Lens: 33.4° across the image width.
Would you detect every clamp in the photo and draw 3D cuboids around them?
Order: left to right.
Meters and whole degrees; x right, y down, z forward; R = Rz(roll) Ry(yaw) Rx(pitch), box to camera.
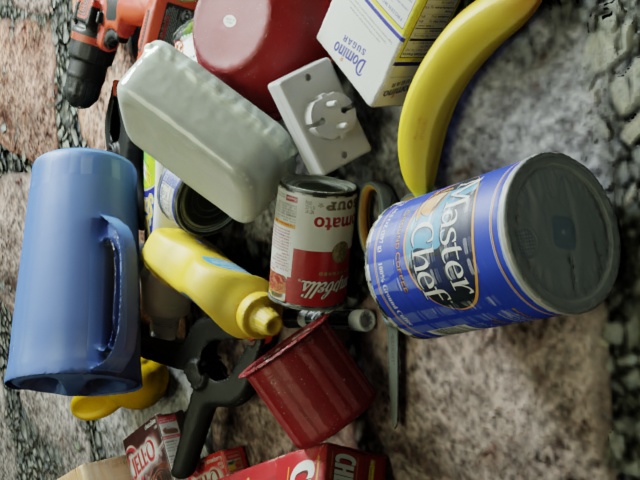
[{"bbox_3d":[-0.214,-0.090,1.192,0.120,0.039,0.171,20,111,50],"label":"clamp"},{"bbox_3d":[-0.114,0.143,1.065,0.210,0.036,0.164,-27,81,38],"label":"clamp"}]

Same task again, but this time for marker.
[{"bbox_3d":[0.004,0.070,0.937,0.121,0.020,0.020,-5,92,54],"label":"marker"}]

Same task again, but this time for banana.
[{"bbox_3d":[0.098,-0.109,0.772,0.070,0.037,0.198,38,127,24],"label":"banana"}]

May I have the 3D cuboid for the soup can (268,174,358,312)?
[{"bbox_3d":[-0.006,0.001,0.900,0.069,0.068,0.102,25,115,49],"label":"soup can"}]

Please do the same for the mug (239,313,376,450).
[{"bbox_3d":[-0.007,0.120,0.903,0.081,0.093,0.117,55,179,0],"label":"mug"}]

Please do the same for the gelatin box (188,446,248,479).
[{"bbox_3d":[-0.103,0.258,1.103,0.089,0.030,0.073,-31,70,51],"label":"gelatin box"}]

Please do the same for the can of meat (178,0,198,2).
[{"bbox_3d":[-0.108,-0.282,1.005,0.102,0.057,0.084,-22,80,53],"label":"can of meat"}]

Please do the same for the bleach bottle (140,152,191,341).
[{"bbox_3d":[-0.151,-0.012,1.092,0.103,0.068,0.251,-131,44,-61],"label":"bleach bottle"}]

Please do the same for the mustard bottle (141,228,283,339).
[{"bbox_3d":[-0.088,0.046,0.981,0.192,0.096,0.058,28,89,54],"label":"mustard bottle"}]

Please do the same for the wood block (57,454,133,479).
[{"bbox_3d":[-0.230,0.362,1.243,0.091,0.090,0.206,-35,67,50],"label":"wood block"}]

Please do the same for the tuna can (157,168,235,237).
[{"bbox_3d":[-0.110,-0.047,1.019,0.034,0.085,0.086,36,123,42],"label":"tuna can"}]

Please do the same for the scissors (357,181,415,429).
[{"bbox_3d":[0.069,0.048,0.849,0.096,0.016,0.202,-17,82,53],"label":"scissors"}]

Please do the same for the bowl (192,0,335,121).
[{"bbox_3d":[-0.058,-0.184,0.915,0.162,0.055,0.162,-4,83,39],"label":"bowl"}]

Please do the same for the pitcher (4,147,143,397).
[{"bbox_3d":[-0.236,0.032,1.074,0.145,0.149,0.243,65,-157,-72],"label":"pitcher"}]

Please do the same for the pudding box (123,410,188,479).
[{"bbox_3d":[-0.178,0.250,1.196,0.114,0.039,0.090,-40,63,49],"label":"pudding box"}]

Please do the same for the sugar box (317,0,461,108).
[{"bbox_3d":[0.064,-0.195,0.795,0.093,0.048,0.176,57,140,32],"label":"sugar box"}]

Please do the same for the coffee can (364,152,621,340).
[{"bbox_3d":[0.112,0.008,0.712,0.141,0.102,0.103,-19,80,54],"label":"coffee can"}]

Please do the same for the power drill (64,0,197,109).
[{"bbox_3d":[-0.205,-0.213,1.126,0.188,0.057,0.184,27,106,47],"label":"power drill"}]

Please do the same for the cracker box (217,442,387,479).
[{"bbox_3d":[-0.034,0.279,0.932,0.214,0.072,0.164,-33,44,52],"label":"cracker box"}]
